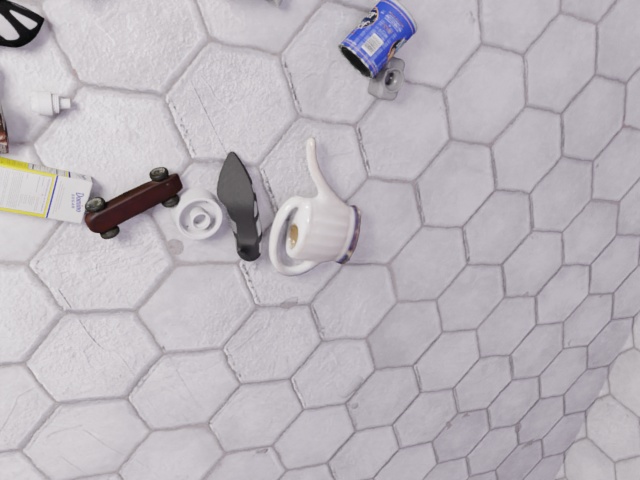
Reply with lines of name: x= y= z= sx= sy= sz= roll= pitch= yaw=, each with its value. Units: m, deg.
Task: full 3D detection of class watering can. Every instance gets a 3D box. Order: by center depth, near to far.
watering can: x=0.004 y=-0.062 z=1.227 sx=0.224 sy=0.106 sz=0.343 roll=8 pitch=111 yaw=-31
